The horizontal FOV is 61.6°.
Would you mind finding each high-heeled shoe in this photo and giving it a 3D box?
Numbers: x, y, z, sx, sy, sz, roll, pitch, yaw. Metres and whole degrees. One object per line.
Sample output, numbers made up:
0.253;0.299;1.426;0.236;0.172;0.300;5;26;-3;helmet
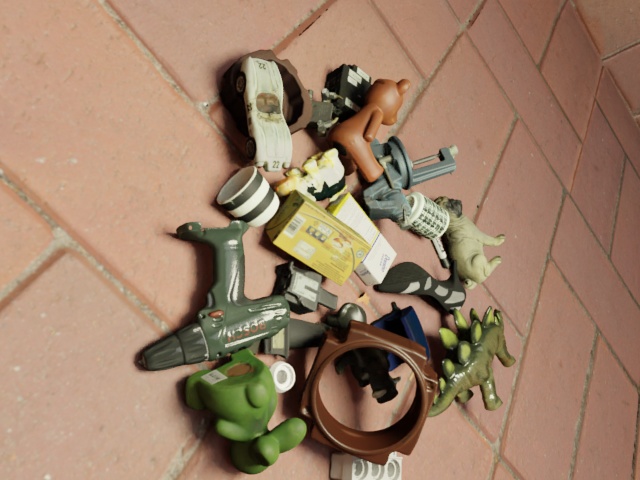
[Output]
0.223;0.124;1.181;0.249;0.086;0.145;-11;115;-26;high-heeled shoe

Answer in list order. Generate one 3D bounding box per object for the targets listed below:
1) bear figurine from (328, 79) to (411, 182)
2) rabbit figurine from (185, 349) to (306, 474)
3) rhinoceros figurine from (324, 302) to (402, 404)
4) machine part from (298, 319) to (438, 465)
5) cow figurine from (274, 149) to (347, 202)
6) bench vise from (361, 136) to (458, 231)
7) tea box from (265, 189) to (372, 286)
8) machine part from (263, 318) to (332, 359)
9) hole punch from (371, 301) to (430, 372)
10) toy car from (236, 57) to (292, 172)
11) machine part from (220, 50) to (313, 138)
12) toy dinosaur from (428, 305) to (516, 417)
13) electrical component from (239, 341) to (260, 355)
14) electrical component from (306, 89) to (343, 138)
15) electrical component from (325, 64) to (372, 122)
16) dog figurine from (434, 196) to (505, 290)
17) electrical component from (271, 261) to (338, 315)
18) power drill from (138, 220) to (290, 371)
0.107;-0.230;1.084;0.196;0.120;0.131;-47;127;-20;bear figurine
-0.095;0.265;0.787;0.121;0.159;0.170;-26;112;-44;rabbit figurine
0.082;0.203;0.981;0.073;0.112;0.190;-18;81;-46;rhinoceros figurine
0.078;0.248;0.885;0.201;0.087;0.201;21;93;3;machine part
-0.015;-0.103;1.023;0.167;0.068;0.098;-39;109;-41;cow figurine
0.191;-0.136;1.136;0.241;0.128;0.224;-19;57;-8;bench vise
-0.002;-0.003;0.971;0.169;0.068;0.098;35;98;-30;tea box
-0.041;0.164;0.932;0.139;0.039;0.084;8;68;-39;machine part
0.178;0.196;1.087;0.116;0.092;0.142;-20;87;-47;hole punch
-0.094;-0.213;0.920;0.073;0.056;0.201;-4;80;-39;toy car
-0.100;-0.264;1.002;0.179;0.056;0.179;11;71;-37;machine part
0.322;0.261;1.161;0.471;0.105;0.198;-41;114;-49;toy dinosaur
-0.127;0.156;0.868;0.063;0.021;0.094;32;58;-30;electrical component
0.001;-0.257;1.075;0.078;0.045;0.102;15;66;0;electrical component
0.069;-0.313;1.169;0.114;0.058;0.134;30;58;-34;electrical component
0.325;0.005;1.285;0.190;0.121;0.172;32;53;-14;dog figurine
-0.026;0.093;0.961;0.119;0.048;0.075;26;61;-34;electrical component
-0.165;0.076;0.811;0.232;0.086;0.207;-6;74;-26;power drill
